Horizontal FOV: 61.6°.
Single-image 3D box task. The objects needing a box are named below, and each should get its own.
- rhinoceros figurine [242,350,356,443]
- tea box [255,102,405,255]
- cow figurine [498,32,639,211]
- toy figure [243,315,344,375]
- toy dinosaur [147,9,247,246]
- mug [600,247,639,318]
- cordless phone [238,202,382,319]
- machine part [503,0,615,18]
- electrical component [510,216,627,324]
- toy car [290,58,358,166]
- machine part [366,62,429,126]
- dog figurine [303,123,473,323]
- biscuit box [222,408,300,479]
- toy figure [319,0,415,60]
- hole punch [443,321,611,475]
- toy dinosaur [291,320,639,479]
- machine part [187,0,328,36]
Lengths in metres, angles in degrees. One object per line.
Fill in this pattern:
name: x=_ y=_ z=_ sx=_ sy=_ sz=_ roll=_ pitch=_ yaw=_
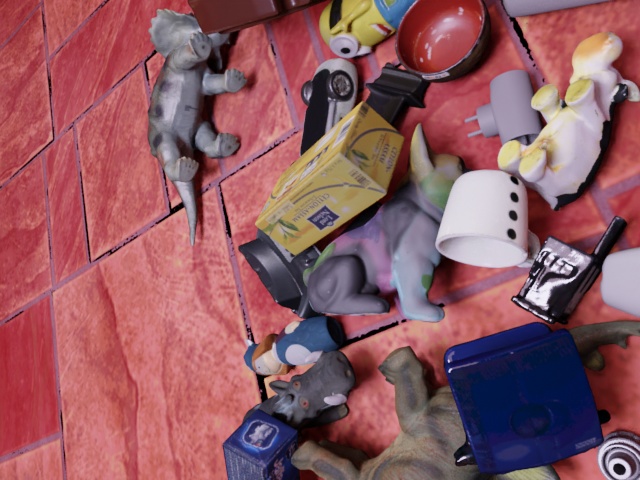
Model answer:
rhinoceros figurine: x=-0.026 y=0.195 z=0.654 sx=0.190 sy=0.112 sz=0.073 roll=-42 pitch=57 yaw=30
tea box: x=0.008 y=-0.064 z=0.607 sx=0.169 sy=0.068 sz=0.098 roll=-34 pitch=25 yaw=48
cow figurine: x=0.261 y=-0.115 z=0.535 sx=0.167 sy=0.098 sz=0.068 roll=-58 pitch=24 yaw=3
toy figure: x=-0.044 y=0.142 z=0.705 sx=0.154 sy=0.058 sz=0.064 roll=-26 pitch=85 yaw=26
toy dinosaur: x=-0.224 y=-0.209 z=0.878 sx=0.192 sy=0.131 sz=0.404 roll=21 pitch=97 yaw=48
mug: x=0.311 y=0.028 z=0.473 sx=0.107 sy=0.080 sz=0.109 roll=0 pitch=85 yaw=43
cordless phone: x=-0.002 y=-0.002 z=0.710 sx=0.184 sy=0.088 sz=0.147 roll=-44 pitch=58 yaw=7
machine part: x=0.282 y=-0.284 z=0.557 sx=0.243 sy=0.079 sz=0.079 roll=5 pitch=84 yaw=35
electrical component: x=0.243 y=0.024 z=0.523 sx=0.048 sy=0.074 sz=0.119 roll=33 pitch=104 yaw=34
toy car: x=0.006 y=-0.147 z=0.731 sx=0.074 sy=0.056 sz=0.201 roll=1 pitch=81 yaw=53
machine part: x=0.081 y=-0.161 z=0.694 sx=0.084 sy=0.039 sz=0.139 roll=31 pitch=90 yaw=30
dog figurine: x=0.083 y=-0.018 z=0.613 sx=0.192 sy=0.108 sz=0.219 roll=4 pitch=80 yaw=9
biscuit box: x=-0.063 y=0.294 z=0.626 sx=0.063 sy=0.059 sz=0.202 roll=19 pitch=126 yaw=29
toy figure: x=0.080 y=-0.306 z=0.703 sx=0.180 sy=0.082 sz=0.089 roll=-28 pitch=47 yaw=35
hole punch: x=0.172 y=0.136 z=0.460 sx=0.142 sy=0.092 sz=0.116 roll=-19 pitch=77 yaw=6
toy dinosaur: x=0.131 y=0.209 z=0.552 sx=0.471 sy=0.105 sz=0.199 roll=-48 pitch=65 yaw=12
machine part: x=-0.070 y=-0.356 z=0.747 sx=0.202 sy=0.201 sz=0.087 roll=-1 pitch=121 yaw=35
